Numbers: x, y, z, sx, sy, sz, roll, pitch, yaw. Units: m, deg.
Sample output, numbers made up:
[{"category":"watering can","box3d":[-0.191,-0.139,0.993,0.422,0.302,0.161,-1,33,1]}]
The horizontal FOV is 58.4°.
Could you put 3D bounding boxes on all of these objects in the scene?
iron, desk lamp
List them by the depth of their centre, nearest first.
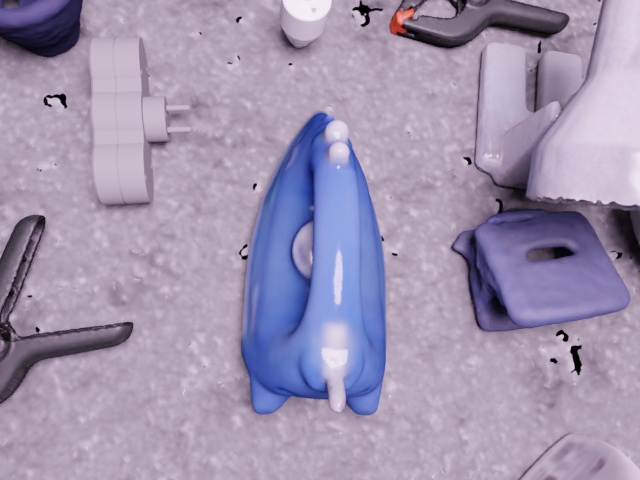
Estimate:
[{"category":"iron","box3d":[0.004,0.002,0.426,0.119,0.141,0.258,2,80,-8]},{"category":"desk lamp","box3d":[0.201,-0.099,0.436,0.118,0.213,0.203,6,79,-7]}]

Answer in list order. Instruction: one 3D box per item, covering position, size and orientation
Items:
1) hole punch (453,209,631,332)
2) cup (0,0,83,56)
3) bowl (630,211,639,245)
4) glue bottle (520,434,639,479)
[{"category":"hole punch","box3d":[0.180,0.022,0.474,0.109,0.091,0.101,-8,81,-10]},{"category":"cup","box3d":[-0.234,-0.198,0.449,0.092,0.095,0.118,-34,86,-12]},{"category":"bowl","box3d":[0.345,-0.023,0.516,0.167,0.074,0.167,2,80,-8]},{"category":"glue bottle","box3d":[0.211,0.185,0.409,0.078,0.173,0.037,-36,87,-12]}]
